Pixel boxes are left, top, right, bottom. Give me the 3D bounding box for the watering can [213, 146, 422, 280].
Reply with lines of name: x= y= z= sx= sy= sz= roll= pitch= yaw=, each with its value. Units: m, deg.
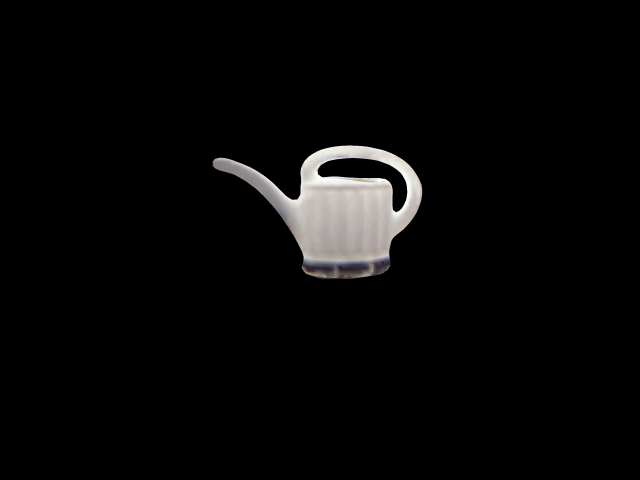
watering can: x=0.003 y=-0.043 z=0.850 sx=0.348 sy=0.223 sz=0.104 roll=-2 pitch=8 yaw=-11
